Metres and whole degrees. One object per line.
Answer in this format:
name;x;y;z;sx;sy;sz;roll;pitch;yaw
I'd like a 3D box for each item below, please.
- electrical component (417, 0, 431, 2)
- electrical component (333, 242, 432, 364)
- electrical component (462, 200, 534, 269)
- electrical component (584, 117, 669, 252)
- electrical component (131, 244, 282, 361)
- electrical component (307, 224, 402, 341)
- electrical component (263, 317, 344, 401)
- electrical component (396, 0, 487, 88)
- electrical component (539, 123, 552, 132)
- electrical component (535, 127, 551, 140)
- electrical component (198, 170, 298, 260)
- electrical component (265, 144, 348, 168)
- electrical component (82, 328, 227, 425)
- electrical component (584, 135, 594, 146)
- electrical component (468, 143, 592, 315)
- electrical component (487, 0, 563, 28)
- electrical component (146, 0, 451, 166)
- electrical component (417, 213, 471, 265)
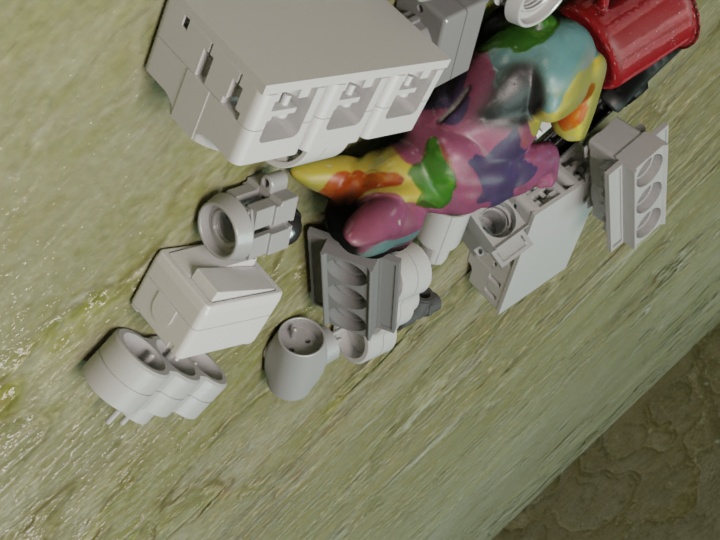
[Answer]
electrical component;0.072;-0.226;0.646;0.109;0.056;0.108;-22;150;-40
electrical component;0.032;0.028;1.035;0.074;0.052;0.138;-21;149;-42
electrical component;0.124;-0.043;1.041;0.042;0.081;0.064;-35;178;-18
electrical component;0.256;-0.084;1.034;0.079;0.063;0.121;-39;146;-13
electrical component;-0.104;0.016;0.781;0.096;0.061;0.061;-11;141;-52
electrical component;0.000;0.000;0.910;0.121;0.079;0.063;91;21;-60
electrical component;-0.046;0.075;1.002;0.079;0.044;0.077;-28;153;-31
electrical component;0.037;-0.157;0.723;0.077;0.047;0.065;-31;155;-26
electrical component;0.149;-0.156;0.886;0.042;0.063;0.081;-29;153;-27
electrical component;0.163;-0.150;0.946;0.081;0.043;0.043;-41;157;-3
electrical component;-0.079;-0.034;0.751;0.055;0.048;0.066;-24;140;-43
electrical component;-0.037;-0.096;0.703;0.047;0.055;0.055;-16;146;-53
electrical component;-0.166;0.093;0.828;0.073;0.052;0.138;-46;157;8
electrical component;0.275;-0.132;1.162;0.062;0.048;0.048;-31;155;-41
electrical component;0.182;-0.047;1.136;0.105;0.060;0.186;-32;155;-23
electrical component;0.109;-0.205;0.743;0.078;0.057;0.058;-51;156;20
electrical component;-0.035;-0.116;0.622;0.150;0.089;0.061;-18;147;-44
electrical component;0.075;-0.040;0.998;0.043;0.043;0.081;-29;154;-29
